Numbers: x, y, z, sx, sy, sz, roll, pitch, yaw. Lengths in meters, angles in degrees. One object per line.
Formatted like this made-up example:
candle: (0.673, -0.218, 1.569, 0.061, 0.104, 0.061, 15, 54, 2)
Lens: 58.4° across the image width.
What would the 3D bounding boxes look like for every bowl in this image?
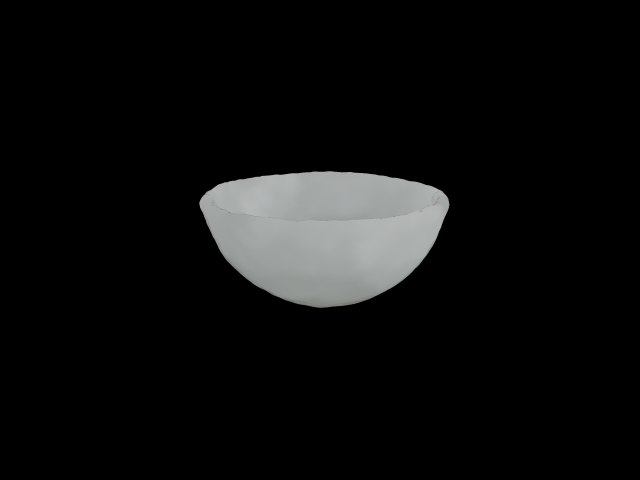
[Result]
bowl: (0.004, 0.001, 0.400, 0.167, 0.075, 0.167, 0, 16, 0)
